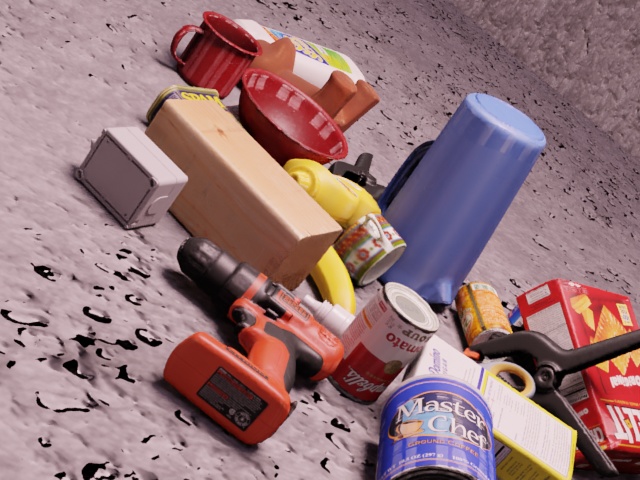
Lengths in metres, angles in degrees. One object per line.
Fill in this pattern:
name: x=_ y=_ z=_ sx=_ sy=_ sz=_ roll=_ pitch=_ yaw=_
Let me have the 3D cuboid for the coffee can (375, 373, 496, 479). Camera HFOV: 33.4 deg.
coffee can: x=0.098 y=0.193 z=0.907 sx=0.102 sy=0.103 sz=0.140 roll=34 pitch=23 yaw=-9

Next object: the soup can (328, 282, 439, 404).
soup can: x=0.058 y=0.099 z=1.026 sx=0.068 sy=0.102 sz=0.068 roll=32 pitch=24 yaw=-16

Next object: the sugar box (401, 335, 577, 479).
sugar box: x=0.159 y=0.171 z=1.019 sx=0.176 sy=0.048 sz=0.093 roll=33 pitch=28 yaw=2

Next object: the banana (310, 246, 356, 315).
banana: x=-0.014 y=0.019 z=1.162 sx=0.069 sy=0.037 sz=0.198 roll=-21 pitch=57 yaw=-40

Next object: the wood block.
wood block: x=-0.089 y=-0.045 z=1.098 sx=0.206 sy=0.090 sz=0.090 roll=46 pitch=25 yaw=18

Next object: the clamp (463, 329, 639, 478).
clamp: x=0.256 y=0.164 z=1.179 sx=0.210 sy=0.164 sz=0.036 roll=7 pitch=-14 yaw=29

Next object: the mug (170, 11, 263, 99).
mug: x=-0.144 y=-0.244 z=1.400 sx=0.117 sy=0.082 sz=0.093 roll=15 pitch=32 yaw=-43

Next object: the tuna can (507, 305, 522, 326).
tuna can: x=0.293 y=0.116 z=1.424 sx=0.086 sy=0.034 sz=0.086 roll=31 pitch=24 yaw=-16

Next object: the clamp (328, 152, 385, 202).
clamp: x=0.066 y=-0.068 z=1.435 sx=0.120 sy=0.039 sz=0.171 roll=39 pitch=26 yaw=16

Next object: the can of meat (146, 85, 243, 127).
can of meat: x=-0.136 y=-0.127 z=1.229 sx=0.084 sy=0.057 sz=0.101 roll=50 pitch=26 yaw=21

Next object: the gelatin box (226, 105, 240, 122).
gelatin box: x=-0.095 y=-0.127 z=1.318 sx=0.089 sy=0.030 sz=0.073 roll=45 pitch=24 yaw=9

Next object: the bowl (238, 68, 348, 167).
bowl: x=-0.044 y=-0.137 z=1.301 sx=0.162 sy=0.055 sz=0.162 roll=33 pitch=25 yaw=-18

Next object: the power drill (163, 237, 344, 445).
power drill: x=-0.069 y=0.082 z=0.928 sx=0.184 sy=0.057 sz=0.187 roll=37 pitch=23 yaw=-2

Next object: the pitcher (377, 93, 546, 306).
pitcher: x=0.156 y=-0.055 z=1.279 sx=0.149 sy=0.243 sz=0.144 roll=33 pitch=24 yaw=6

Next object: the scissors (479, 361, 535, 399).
scissors: x=0.153 y=0.130 z=1.168 sx=0.096 sy=0.016 sz=0.202 roll=-32 pitch=68 yaw=-29

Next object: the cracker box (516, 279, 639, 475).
cracker box: x=0.332 y=0.161 z=1.263 sx=0.163 sy=0.072 sz=0.214 roll=15 pitch=53 yaw=-42

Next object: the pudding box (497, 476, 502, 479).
pudding box: x=0.150 y=0.188 z=1.076 sx=0.113 sy=0.039 sz=0.090 roll=36 pitch=25 yaw=4

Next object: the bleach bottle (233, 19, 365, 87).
bleach bottle: x=-0.052 y=-0.276 z=1.624 sx=0.250 sy=0.068 sz=0.103 roll=14 pitch=32 yaw=-39

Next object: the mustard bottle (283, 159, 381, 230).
mustard bottle: x=0.002 y=-0.053 z=1.225 sx=0.096 sy=0.058 sz=0.191 roll=34 pitch=5 yaw=19
